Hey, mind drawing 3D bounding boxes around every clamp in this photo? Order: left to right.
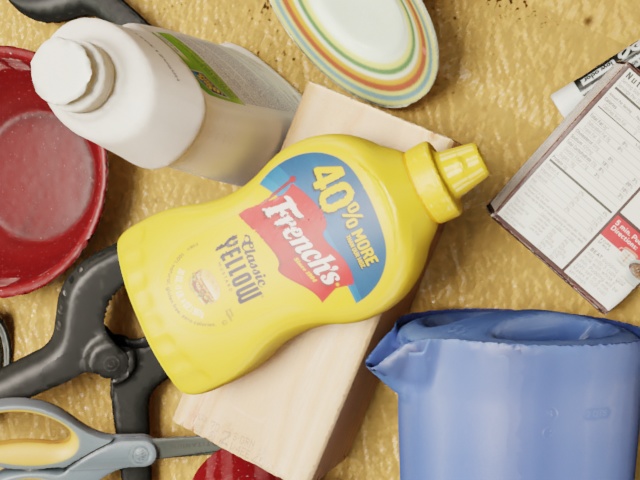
[{"bbox_3d":[-0.148,-0.167,0.690,0.172,0.039,0.120,0,75,19],"label":"clamp"},{"bbox_3d":[-0.128,0.082,0.673,0.164,0.036,0.210,38,88,-21],"label":"clamp"}]

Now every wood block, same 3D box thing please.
[{"bbox_3d":[0.005,0.025,0.620,0.090,0.090,0.206,24,97,15],"label":"wood block"}]

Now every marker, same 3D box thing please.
[{"bbox_3d":[0.186,-0.107,0.600,0.121,0.020,0.020,-33,81,15],"label":"marker"}]

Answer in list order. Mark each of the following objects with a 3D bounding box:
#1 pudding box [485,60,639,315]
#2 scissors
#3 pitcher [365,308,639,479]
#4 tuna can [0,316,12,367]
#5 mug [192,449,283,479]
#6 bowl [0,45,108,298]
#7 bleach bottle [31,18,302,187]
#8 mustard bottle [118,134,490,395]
[{"bbox_3d":[0.162,-0.028,0.589,0.090,0.039,0.113,41,100,-1],"label":"pudding box"},{"bbox_3d":[-0.122,0.145,0.657,0.201,0.016,0.096,13,105,-15],"label":"scissors"},{"bbox_3d":[0.114,0.159,0.576,0.149,0.144,0.243,3,95,29],"label":"pitcher"},{"bbox_3d":[-0.238,0.084,0.698,0.034,0.086,0.086,6,92,16],"label":"tuna can"},{"bbox_3d":[-0.050,0.171,0.626,0.117,0.081,0.093,-8,104,-3],"label":"mug"},{"bbox_3d":[-0.200,-0.043,0.701,0.162,0.055,0.162,0,90,17],"label":"bowl"},{"bbox_3d":[-0.077,-0.075,0.560,0.102,0.250,0.068,40,101,13],"label":"bleach bottle"},{"bbox_3d":[-0.004,0.001,0.544,0.192,0.058,0.096,-26,82,15],"label":"mustard bottle"}]
